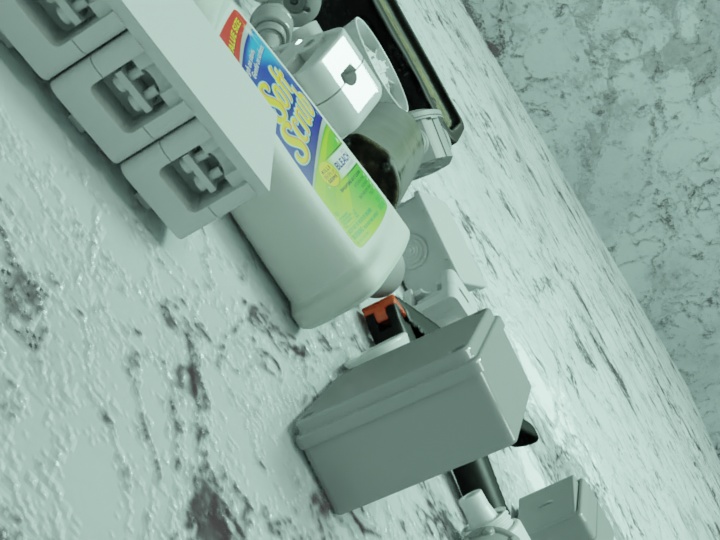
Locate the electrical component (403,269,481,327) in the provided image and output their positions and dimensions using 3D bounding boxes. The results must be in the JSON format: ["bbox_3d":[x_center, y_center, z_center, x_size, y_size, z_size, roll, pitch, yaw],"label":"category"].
[{"bbox_3d":[0.076,0.055,0.864,0.089,0.050,0.055,55,17,-21],"label":"electrical component"}]

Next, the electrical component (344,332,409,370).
[{"bbox_3d":[0.022,0.073,0.678,0.055,0.045,0.045,63,16,2],"label":"electrical component"}]

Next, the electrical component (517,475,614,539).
[{"bbox_3d":[0.157,0.208,0.840,0.061,0.062,0.096,61,16,-2],"label":"electrical component"}]

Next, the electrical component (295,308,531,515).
[{"bbox_3d":[0.033,0.075,0.593,0.056,0.109,0.109,64,16,-3],"label":"electrical component"}]

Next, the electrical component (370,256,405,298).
[{"bbox_3d":[0.000,0.000,0.741,0.044,0.044,0.065,64,21,7],"label":"electrical component"}]

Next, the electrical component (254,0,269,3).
[{"bbox_3d":[-0.087,-0.247,0.876,0.043,0.043,0.062,33,34,-60],"label":"electrical component"}]

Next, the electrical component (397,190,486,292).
[{"bbox_3d":[0.061,-0.015,0.938,0.099,0.048,0.100,65,16,12],"label":"electrical component"}]

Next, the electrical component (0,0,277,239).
[{"bbox_3d":[-0.110,-0.100,0.527,0.150,0.062,0.089,53,18,-28],"label":"electrical component"}]

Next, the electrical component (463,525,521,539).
[{"bbox_3d":[0.077,0.189,0.659,0.048,0.048,0.062,62,23,2],"label":"electrical component"}]

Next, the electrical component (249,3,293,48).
[{"bbox_3d":[-0.070,-0.183,0.839,0.035,0.035,0.061,52,21,-31],"label":"electrical component"}]

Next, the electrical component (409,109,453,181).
[{"bbox_3d":[0.045,-0.113,1.000,0.051,0.080,0.080,69,17,7],"label":"electrical component"}]

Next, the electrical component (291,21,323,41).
[{"bbox_3d":[-0.039,-0.158,0.878,0.077,0.043,0.079,59,17,-8],"label":"electrical component"}]

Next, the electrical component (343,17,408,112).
[{"bbox_3d":[0.005,-0.183,1.007,0.099,0.064,0.099,39,38,-39],"label":"electrical component"}]

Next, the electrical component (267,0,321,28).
[{"bbox_3d":[-0.060,-0.247,0.960,0.048,0.048,0.062,53,12,-28],"label":"electrical component"}]

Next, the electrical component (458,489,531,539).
[{"bbox_3d":[0.088,0.176,0.712,0.062,0.043,0.043,61,16,2],"label":"electrical component"}]

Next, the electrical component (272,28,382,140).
[{"bbox_3d":[-0.036,-0.116,0.720,0.059,0.095,0.053,53,54,-27],"label":"electrical component"}]
